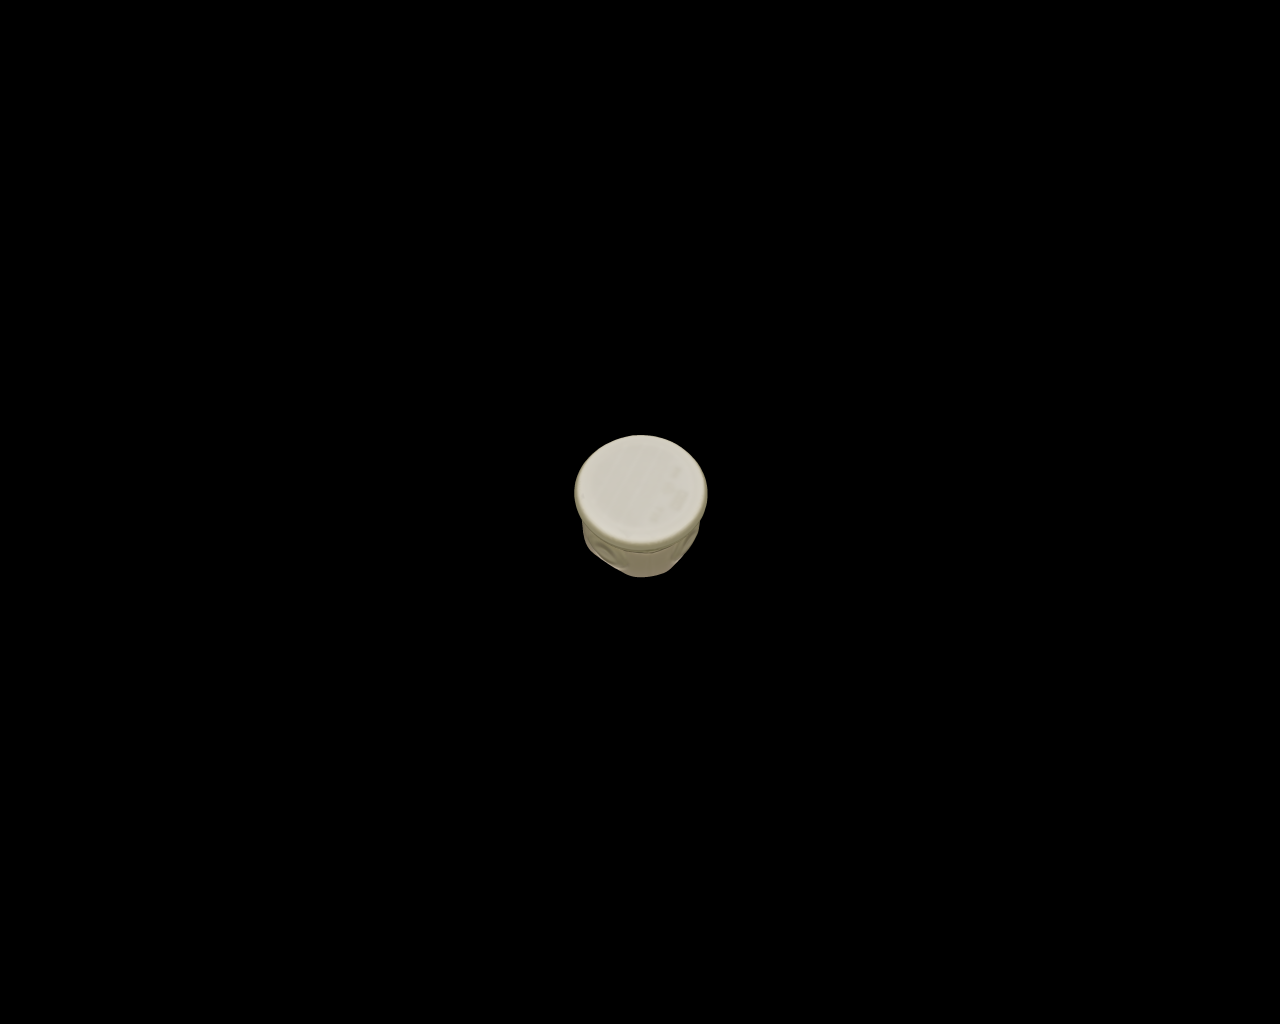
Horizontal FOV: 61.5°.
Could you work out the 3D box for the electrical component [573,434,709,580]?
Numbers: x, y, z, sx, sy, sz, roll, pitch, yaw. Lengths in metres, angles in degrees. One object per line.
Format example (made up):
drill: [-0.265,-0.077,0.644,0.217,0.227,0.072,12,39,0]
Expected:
electrical component: [0.001,-0.003,0.650,0.080,0.080,0.051,0,-31,0]
